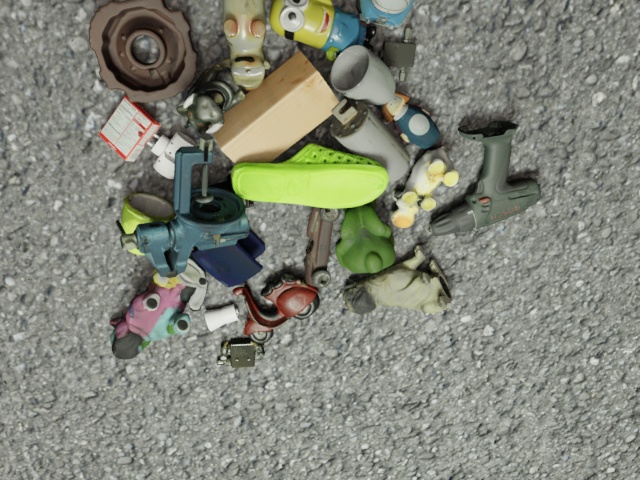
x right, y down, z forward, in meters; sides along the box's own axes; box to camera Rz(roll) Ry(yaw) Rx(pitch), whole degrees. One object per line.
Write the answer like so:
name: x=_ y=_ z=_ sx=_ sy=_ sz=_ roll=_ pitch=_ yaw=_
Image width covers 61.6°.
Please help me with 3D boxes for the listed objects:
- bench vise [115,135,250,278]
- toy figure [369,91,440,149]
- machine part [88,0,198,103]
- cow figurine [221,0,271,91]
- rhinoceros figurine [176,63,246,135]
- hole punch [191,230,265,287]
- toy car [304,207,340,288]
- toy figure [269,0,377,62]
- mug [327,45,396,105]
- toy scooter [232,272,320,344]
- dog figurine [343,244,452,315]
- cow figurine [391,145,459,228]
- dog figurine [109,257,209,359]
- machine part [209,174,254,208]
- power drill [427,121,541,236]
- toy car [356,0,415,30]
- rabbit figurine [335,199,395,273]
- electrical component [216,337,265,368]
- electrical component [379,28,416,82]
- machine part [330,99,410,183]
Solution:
bench vise: x=-0.217 y=-0.059 z=0.881 sx=0.224 sy=0.129 sz=0.240 roll=-2 pitch=127 yaw=-21
toy figure: x=0.156 y=-0.233 z=0.996 sx=0.154 sy=0.058 sz=0.064 roll=37 pitch=65 yaw=-17
machine part: x=-0.292 y=-0.319 z=0.904 sx=0.179 sy=0.056 sz=0.179 roll=-3 pitch=113 yaw=-7
cow figurine: x=-0.126 y=-0.347 z=0.890 sx=0.085 sy=0.127 sz=0.194 roll=-3 pitch=98 yaw=-6
rhinoceros figurine: x=-0.187 y=-0.228 z=0.883 sx=0.112 sy=0.190 sz=0.073 roll=-41 pitch=114 yaw=-3
hole punch: x=-0.178 y=0.031 z=1.044 sx=0.116 sy=0.092 sz=0.142 roll=-39 pitch=114 yaw=13
toy car: x=-0.002 y=-0.003 z=1.048 sx=0.053 sy=0.089 sz=0.202 roll=1 pitch=113 yaw=-12
toy figure: x=0.002 y=-0.359 z=0.912 sx=0.180 sy=0.089 sz=0.082 roll=13 pitch=72 yaw=-22
mug: x=0.073 y=-0.269 z=0.925 sx=0.107 sy=0.110 sz=0.081 roll=16 pitch=71 yaw=-46
toy scooter: x=-0.099 y=0.124 z=1.098 sx=0.184 sy=0.075 sz=0.135 roll=-34 pitch=110 yaw=12
dog figurine: x=0.163 y=0.117 z=1.127 sx=0.191 sy=0.121 sz=0.172 roll=-29 pitch=119 yaw=25
cow figurine: x=0.190 y=-0.104 z=1.040 sx=0.068 sy=0.098 sz=0.167 roll=25 pitch=126 yaw=-20
dog figurine: x=-0.332 y=0.140 z=1.065 sx=0.108 sy=0.191 sz=0.219 roll=39 pitch=137 yaw=-22
machine part: x=-0.197 y=-0.082 z=1.016 sx=0.139 sy=0.039 sz=0.084 roll=-14 pitch=122 yaw=-17
power drill: x=0.315 y=-0.119 z=1.048 sx=0.232 sy=0.086 sz=0.207 roll=-12 pitch=109 yaw=-4
toy car: x=0.120 y=-0.435 z=0.884 sx=0.109 sy=0.103 sz=0.161 roll=11 pitch=108 yaw=-10
rabbit figurine: x=0.074 y=-0.026 z=1.031 sx=0.121 sy=0.159 sz=0.170 roll=-12 pitch=98 yaw=8
electrical component: x=-0.169 y=0.241 z=1.150 sx=0.102 sy=0.045 sz=0.078 roll=4 pitch=110 yaw=-8
electrical component: x=0.139 y=-0.334 z=0.969 sx=0.063 sy=0.021 sz=0.093 roll=3 pitch=112 yaw=-8
machine part: x=0.093 y=-0.172 z=0.962 sx=0.079 sy=0.079 sz=0.243 roll=-45 pitch=140 yaw=11
